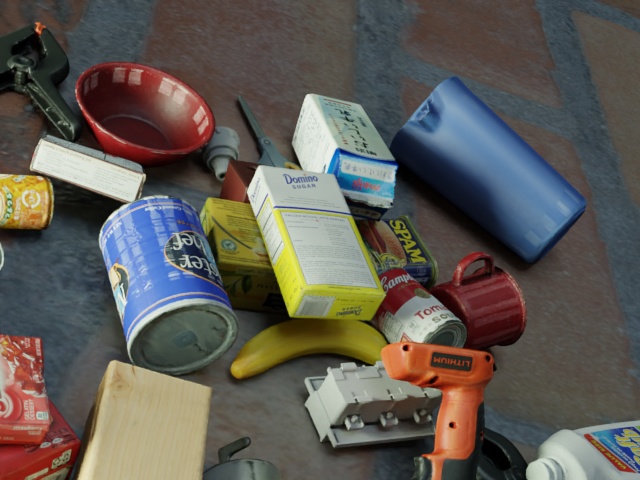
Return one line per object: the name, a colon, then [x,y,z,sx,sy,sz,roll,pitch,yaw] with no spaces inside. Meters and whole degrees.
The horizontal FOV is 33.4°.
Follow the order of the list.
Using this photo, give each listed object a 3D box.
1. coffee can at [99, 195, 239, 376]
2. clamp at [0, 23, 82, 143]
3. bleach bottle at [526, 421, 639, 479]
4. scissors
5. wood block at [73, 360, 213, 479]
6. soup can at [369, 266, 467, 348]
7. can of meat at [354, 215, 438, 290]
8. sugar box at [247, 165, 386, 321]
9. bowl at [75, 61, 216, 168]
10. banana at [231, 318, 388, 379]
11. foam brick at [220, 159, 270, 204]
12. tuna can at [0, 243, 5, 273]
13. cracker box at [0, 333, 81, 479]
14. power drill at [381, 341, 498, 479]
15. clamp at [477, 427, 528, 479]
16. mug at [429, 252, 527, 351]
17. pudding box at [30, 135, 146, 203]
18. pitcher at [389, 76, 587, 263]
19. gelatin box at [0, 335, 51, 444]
coffee can: [-0.144,0.042,1.007,0.102,0.103,0.140,3,44,-30]
clamp: [-0.345,-0.185,1.197,0.164,0.036,0.210,8,38,-15]
bleach bottle: [0.302,0.233,1.070,0.250,0.068,0.103,4,41,-40]
scissors: [-0.077,-0.107,1.293,0.096,0.016,0.202,-16,55,-42]
wood block: [-0.147,0.208,0.827,0.090,0.090,0.206,17,38,-14]
soup can: [0.097,0.083,1.119,0.068,0.069,0.102,-7,36,-37]
can of meat: [0.071,0.020,1.206,0.083,0.058,0.102,-2,46,-30]
sugar box: [-0.007,0.002,1.076,0.093,0.048,0.176,5,41,-27]
bowl: [-0.203,-0.132,1.210,0.162,0.055,0.162,17,39,-15]
banana: [-0.004,0.107,1.074,0.197,0.037,0.070,4,43,-28]
foam brick: [-0.073,-0.048,1.181,0.052,0.051,0.078,7,24,-26]
tuna can: [-0.333,0.021,0.970,0.086,0.034,0.086,17,39,-15]
cracker box: [-0.314,0.127,0.830,0.163,0.072,0.214,-19,57,-45]
power drill: [0.092,0.190,0.966,0.184,0.057,0.187,9,74,-23]
clamp: [0.185,0.245,1.031,0.171,0.039,0.120,38,27,12]
mug: [0.166,0.070,1.165,0.081,0.117,0.093,-13,27,-35]
pudding box: [-0.238,-0.073,1.101,0.113,0.039,0.090,17,5,-12]
pitcher: [0.220,-0.086,1.376,0.243,0.145,0.149,43,52,12]
gelatin box: [-0.245,0.111,0.805,0.073,0.030,0.089,8,40,-26]
